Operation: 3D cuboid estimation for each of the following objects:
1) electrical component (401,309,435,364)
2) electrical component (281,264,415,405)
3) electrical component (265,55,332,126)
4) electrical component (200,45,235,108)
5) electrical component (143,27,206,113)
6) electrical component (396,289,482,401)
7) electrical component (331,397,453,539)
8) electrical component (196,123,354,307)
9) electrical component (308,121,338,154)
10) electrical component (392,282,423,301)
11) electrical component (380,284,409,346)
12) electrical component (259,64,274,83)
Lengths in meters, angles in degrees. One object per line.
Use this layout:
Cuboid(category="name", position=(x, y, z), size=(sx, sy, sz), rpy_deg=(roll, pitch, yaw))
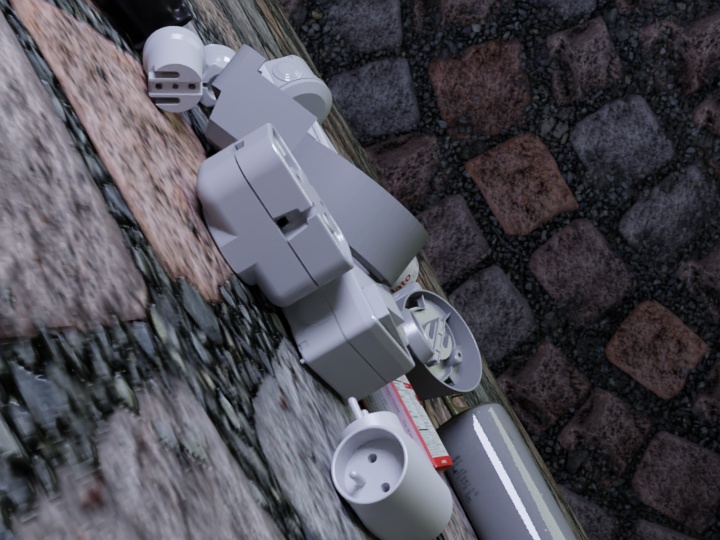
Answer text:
Cuboid(category="electrical component", position=(0.026, 0.063, 0.867), size=(0.048, 0.055, 0.066), rpy_deg=(62, 6, 19))
Cuboid(category="electrical component", position=(-0.004, 0.040, 0.702), size=(0.061, 0.061, 0.096), rpy_deg=(64, 7, 34))
Cuboid(category="electrical component", position=(-0.072, -0.168, 1.062), size=(0.051, 0.080, 0.080), rpy_deg=(57, 4, 29))
Cuboid(category="electrical component", position=(-0.112, -0.154, 0.833), size=(0.043, 0.043, 0.062), rpy_deg=(55, 6, -37))
Cuboid(category="electrical component", position=(-0.117, -0.126, 0.679), size=(0.040, 0.040, 0.046), rpy_deg=(55, 13, -38))
Cuboid(category="electrical component", position=(0.060, 0.067, 0.945), size=(0.099, 0.064, 0.099), rpy_deg=(21, 58, -37))
Cuboid(category="electrical component", position=(0.012, 0.106, 0.602), size=(0.077, 0.043, 0.079), rpy_deg=(52, 9, -53))
Cuboid(category="electrical component", position=(-0.053, -0.030, 0.636), size=(0.095, 0.059, 0.053), rpy_deg=(57, 7, -22))
Cuboid(category="electrical component", position=(-0.041, -0.072, 0.935), size=(0.061, 0.062, 0.096), rpy_deg=(54, 8, -46))
Cuboid(category="electrical component", position=(0.052, 0.067, 1.030), size=(0.096, 0.062, 0.061), rpy_deg=(59, 6, -5))
Cuboid(category="electrical component", position=(-0.007, 0.026, 0.813), size=(0.076, 0.047, 0.065), rpy_deg=(54, 8, -29))
Cuboid(category="electrical component", position=(-0.081, -0.112, 0.878), size=(0.075, 0.047, 0.083), rpy_deg=(76, -11, -58))
